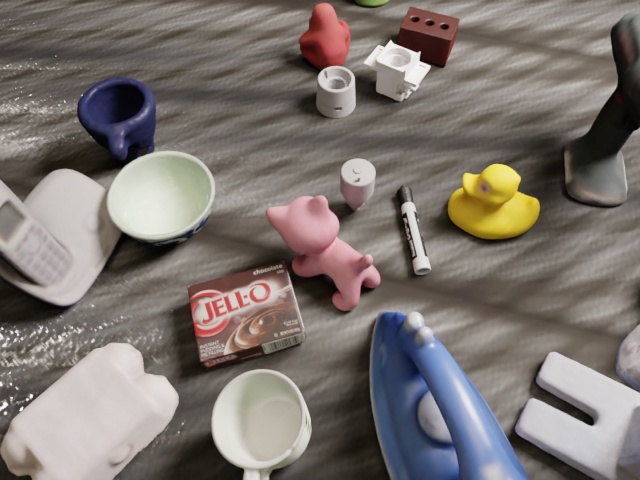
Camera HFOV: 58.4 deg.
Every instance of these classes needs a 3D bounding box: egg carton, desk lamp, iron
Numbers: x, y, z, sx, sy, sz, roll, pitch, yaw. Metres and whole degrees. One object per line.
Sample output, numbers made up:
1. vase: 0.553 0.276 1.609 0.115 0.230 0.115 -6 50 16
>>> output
1. egg carton: -0.215 0.175 0.544 0.107 0.069 0.150 37 66 20
2. desk lamp: 0.297 0.151 0.471 0.203 0.214 0.118 26 63 15
3. iron: 0.109 0.151 0.514 0.119 0.141 0.258 -18 60 -10

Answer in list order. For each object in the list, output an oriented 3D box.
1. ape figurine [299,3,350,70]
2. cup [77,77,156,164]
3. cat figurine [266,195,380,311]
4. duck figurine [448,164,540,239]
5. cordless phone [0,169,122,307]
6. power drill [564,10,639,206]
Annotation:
1. ape figurine: 0.008 -0.295 0.813 0.078 0.092 0.076 -10 59 -5
2. cup: -0.241 -0.129 0.713 0.092 0.095 0.117 -10 59 -6
3. cat figurine: 0.006 0.002 0.619 0.127 0.118 0.067 34 65 19
4. duck figurine: 0.208 -0.052 0.669 0.104 0.086 0.077 10 59 7
5. cordless phone: -0.290 -0.028 0.599 0.094 0.185 0.148 14 60 9
6. power drill: 0.350 -0.135 0.647 0.075 0.208 0.229 8 59 6
